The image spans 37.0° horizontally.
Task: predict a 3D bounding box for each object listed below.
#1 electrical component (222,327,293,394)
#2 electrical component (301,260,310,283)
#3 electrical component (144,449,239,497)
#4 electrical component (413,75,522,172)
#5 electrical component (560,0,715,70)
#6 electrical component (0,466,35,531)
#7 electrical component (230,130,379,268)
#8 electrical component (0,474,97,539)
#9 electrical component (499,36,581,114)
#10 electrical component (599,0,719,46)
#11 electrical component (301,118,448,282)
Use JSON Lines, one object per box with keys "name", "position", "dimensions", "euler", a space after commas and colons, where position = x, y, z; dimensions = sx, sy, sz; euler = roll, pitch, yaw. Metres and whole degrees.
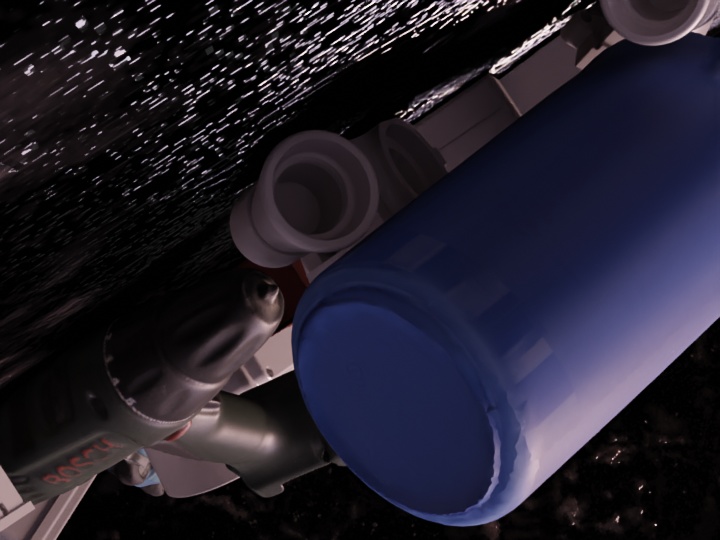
{"name": "electrical component", "position": [-0.083, 0.048, 0.773], "dimensions": [0.057, 0.078, 0.113], "euler": [-31, 180, 22]}
{"name": "electrical component", "position": [0.000, 0.000, 0.609], "dimensions": [0.048, 0.099, 0.100], "euler": [-21, 180, 4]}
{"name": "electrical component", "position": [-0.111, 0.128, 0.810], "dimensions": [0.099, 0.064, 0.099], "euler": [-34, 179, -1]}
{"name": "electrical component", "position": [0.059, -0.051, 0.588], "dimensions": [0.083, 0.075, 0.047], "euler": [-34, 179, 14]}
{"name": "electrical component", "position": [0.143, -0.122, 0.537], "dimensions": [0.055, 0.066, 0.048], "euler": [-49, -158, 54]}
{"name": "electrical component", "position": [-0.231, 0.126, 0.436], "dimensions": [0.105, 0.060, 0.186], "euler": [-34, 179, 10]}
{"name": "electrical component", "position": [-0.025, -0.023, 0.405], "dimensions": [0.044, 0.044, 0.065], "euler": [-33, -177, -24]}
{"name": "electrical component", "position": [-0.226, 0.145, 0.704], "dimensions": [0.109, 0.056, 0.108], "euler": [-34, -160, 40]}
{"name": "electrical component", "position": [0.113, -0.078, 0.638], "dimensions": [0.150, 0.089, 0.062], "euler": [-34, 179, 34]}
{"name": "electrical component", "position": [0.129, -0.120, 0.454], "dimensions": [0.045, 0.045, 0.055], "euler": [-34, 179, 31]}
{"name": "electrical component", "position": [0.006, -0.034, 0.505], "dimensions": [0.056, 0.050, 0.089], "euler": [-34, 179, 28]}
